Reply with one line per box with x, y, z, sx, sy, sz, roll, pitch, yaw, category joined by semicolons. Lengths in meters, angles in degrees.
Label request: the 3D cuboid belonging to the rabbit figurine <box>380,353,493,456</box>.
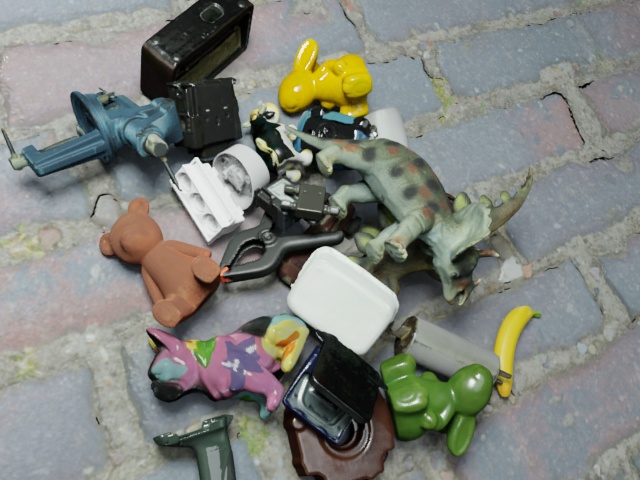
0.196;0.260;0.849;0.170;0.121;0.159;-14;105;0;rabbit figurine

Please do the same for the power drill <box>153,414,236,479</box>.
-0.164;0.357;0.732;0.232;0.086;0.207;-14;73;-25;power drill

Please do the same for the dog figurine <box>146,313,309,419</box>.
-0.146;0.166;0.799;0.219;0.108;0.191;26;65;-5;dog figurine

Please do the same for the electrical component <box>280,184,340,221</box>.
-0.014;-0.061;0.838;0.094;0.021;0.063;8;50;3;electrical component

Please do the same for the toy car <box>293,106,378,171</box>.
0.038;-0.177;0.984;0.162;0.103;0.109;13;91;27;toy car

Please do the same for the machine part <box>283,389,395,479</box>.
0.032;0.295;0.837;0.179;0.056;0.179;7;69;-17;machine part

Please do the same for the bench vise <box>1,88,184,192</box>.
-0.340;-0.151;0.819;0.240;0.128;0.224;-30;57;-27;bench vise

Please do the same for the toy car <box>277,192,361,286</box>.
-0.002;-0.003;0.941;0.089;0.053;0.202;38;64;2;toy car

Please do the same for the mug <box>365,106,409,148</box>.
0.121;-0.190;1.040;0.109;0.081;0.107;-20;83;-17;mug

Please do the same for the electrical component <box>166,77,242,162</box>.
-0.192;-0.204;0.909;0.115;0.058;0.134;-28;121;-46;electrical component

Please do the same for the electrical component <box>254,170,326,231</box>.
-0.043;-0.055;0.875;0.119;0.047;0.075;36;58;21;electrical component

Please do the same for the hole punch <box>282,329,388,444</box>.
0.019;0.219;0.791;0.142;0.092;0.116;37;32;-2;hole punch

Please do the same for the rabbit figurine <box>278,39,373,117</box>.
0.000;-0.301;1.023;0.173;0.121;0.162;-16;72;-4;rabbit figurine

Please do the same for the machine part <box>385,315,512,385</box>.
0.218;0.197;0.926;0.243;0.079;0.079;24;64;-9;machine part

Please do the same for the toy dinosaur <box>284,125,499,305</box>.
0.124;-0.081;0.857;0.192;0.131;0.405;-28;73;-20;toy dinosaur

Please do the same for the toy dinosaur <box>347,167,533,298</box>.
0.193;0.007;0.938;0.471;0.105;0.198;-20;81;-11;toy dinosaur

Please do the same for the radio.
-0.215;-0.342;0.950;0.073;0.131;0.229;37;63;0;radio

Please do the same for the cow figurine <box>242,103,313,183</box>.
-0.089;-0.182;0.946;0.098;0.068;0.167;8;44;-50;cow figurine

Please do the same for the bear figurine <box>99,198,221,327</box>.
-0.243;0.025;0.799;0.196;0.132;0.120;43;85;1;bear figurine
